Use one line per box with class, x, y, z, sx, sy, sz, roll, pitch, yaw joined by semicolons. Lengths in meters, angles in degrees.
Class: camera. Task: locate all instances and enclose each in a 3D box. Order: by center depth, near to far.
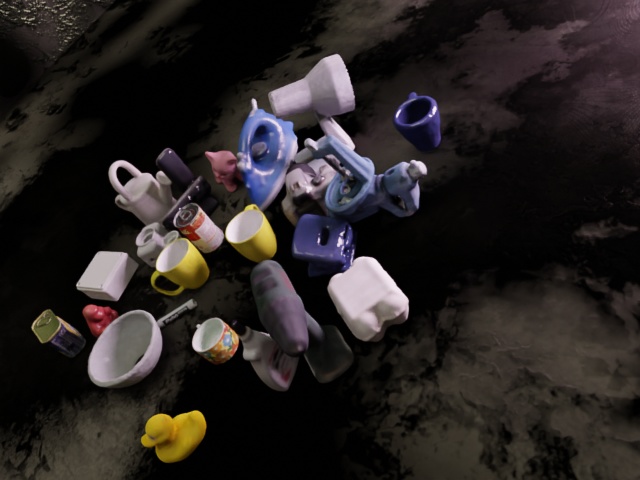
camera;-0.021;-0.117;1.196;0.143;0.101;0.136;-30;43;9

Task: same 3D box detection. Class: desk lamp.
desk lamp;-0.003;-0.264;1.228;0.203;0.214;0.117;-31;43;7

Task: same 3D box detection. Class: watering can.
watering can;-0.435;-0.121;1.408;0.173;0.195;0.100;-31;43;7

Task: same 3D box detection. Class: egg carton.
egg carton;0.078;0.098;0.965;0.107;0.070;0.150;-38;42;0

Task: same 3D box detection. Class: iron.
iron;-0.144;-0.200;1.320;0.118;0.142;0.258;-11;49;27

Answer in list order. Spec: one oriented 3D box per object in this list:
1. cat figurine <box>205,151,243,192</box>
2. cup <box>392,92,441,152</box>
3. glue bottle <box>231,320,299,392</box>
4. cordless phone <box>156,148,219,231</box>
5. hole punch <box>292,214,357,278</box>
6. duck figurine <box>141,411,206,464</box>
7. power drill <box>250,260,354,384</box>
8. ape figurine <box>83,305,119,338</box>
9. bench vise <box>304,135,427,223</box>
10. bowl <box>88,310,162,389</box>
cat figurine;-0.236;-0.182;1.384;0.067;0.118;0.127;-47;43;-10
cup;0.202;-0.234;1.153;0.091;0.095;0.117;-19;45;19
glue bottle;-0.095;0.178;0.933;0.037;0.174;0.078;-6;51;30
cordless phone;-0.343;-0.115;1.347;0.093;0.186;0.148;17;65;42
hole punch;0.010;0.004;1.077;0.100;0.091;0.108;-10;49;27
duck figurine;-0.254;0.325;0.977;0.104;0.086;0.077;-37;42;1
power drill;-0.030;0.137;0.900;0.075;0.209;0.229;-37;42;0
ape figurine;-0.480;0.176;1.255;0.076;0.092;0.078;-17;46;21
bench vise;0.079;-0.129;1.051;0.207;0.220;0.121;-26;43;12
bowl;-0.376;0.230;1.151;0.167;0.075;0.167;-18;46;20
